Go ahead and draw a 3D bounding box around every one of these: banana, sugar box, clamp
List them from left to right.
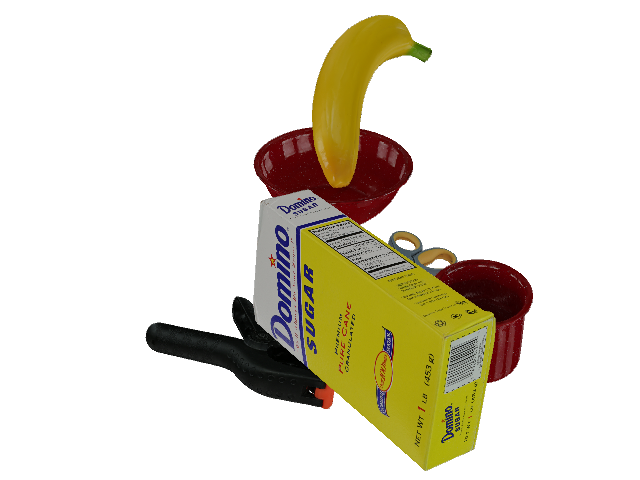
[{"bbox_3d":[-0.050,0.093,0.917,0.172,0.039,0.120,22,30,25],"label":"clamp"},{"bbox_3d":[0.024,0.047,0.636,0.048,0.093,0.176,-17,35,-35],"label":"sugar box"},{"bbox_3d":[0.032,-0.120,0.807,0.069,0.197,0.037,38,-42,-6],"label":"banana"}]

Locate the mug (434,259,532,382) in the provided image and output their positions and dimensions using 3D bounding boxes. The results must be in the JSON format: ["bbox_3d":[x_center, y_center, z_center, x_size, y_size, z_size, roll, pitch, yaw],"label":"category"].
[{"bbox_3d":[0.145,0.070,0.996,0.093,0.081,0.117,-6,39,-3],"label":"mug"}]

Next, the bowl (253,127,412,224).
[{"bbox_3d":[0.012,-0.058,1.094,0.162,0.055,0.162,1,33,-1],"label":"bowl"}]

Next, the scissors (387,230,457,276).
[{"bbox_3d":[0.084,0.026,1.260,0.201,0.016,0.096,-10,40,-45],"label":"scissors"}]
